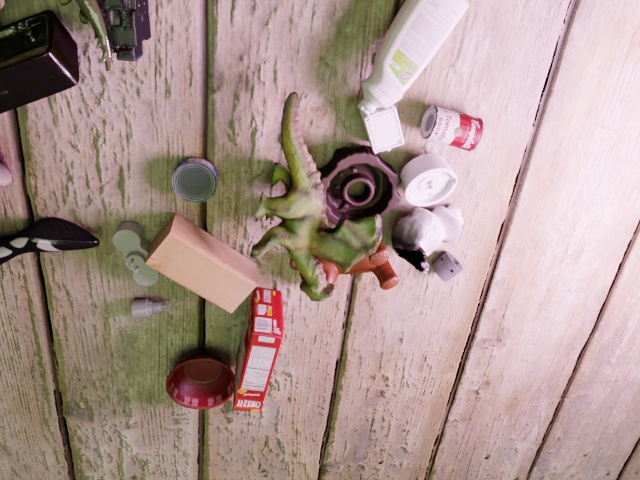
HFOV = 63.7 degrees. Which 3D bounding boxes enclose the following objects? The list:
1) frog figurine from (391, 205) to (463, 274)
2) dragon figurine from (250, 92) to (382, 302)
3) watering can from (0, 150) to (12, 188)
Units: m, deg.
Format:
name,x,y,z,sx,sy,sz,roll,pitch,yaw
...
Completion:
name,x,y,z,sx,sy,sz,roll,pitch,yaw
frog figurine,0.229,-0.024,1.093,0.123,0.161,0.135,20,-24,41
dragon figurine,0.003,-0.049,0.971,0.243,0.402,0.124,19,29,8
watering can,-0.636,-0.074,0.903,0.223,0.345,0.105,-33,11,11
